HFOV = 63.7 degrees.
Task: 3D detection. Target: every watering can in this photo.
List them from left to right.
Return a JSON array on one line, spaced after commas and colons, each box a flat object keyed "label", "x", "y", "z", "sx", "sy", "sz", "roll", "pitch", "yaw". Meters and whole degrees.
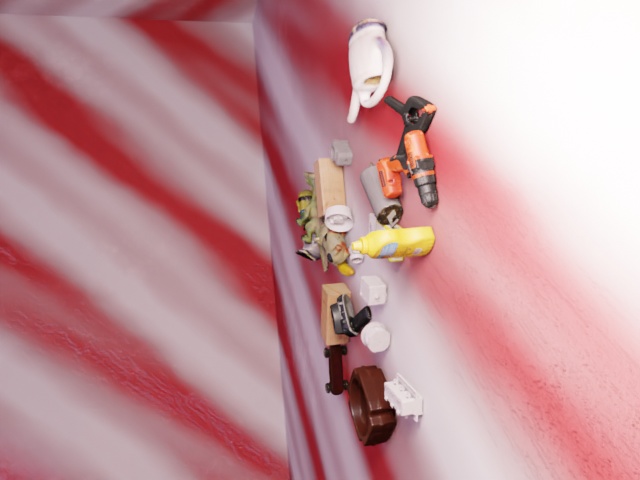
[{"label": "watering can", "x": 0.125, "y": -0.473, "z": 1.451, "sx": 0.345, "sy": 0.104, "sz": 0.226, "roll": 152, "pitch": 115, "yaw": -73}]

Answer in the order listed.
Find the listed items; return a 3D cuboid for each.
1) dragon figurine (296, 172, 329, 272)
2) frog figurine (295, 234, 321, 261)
[{"label": "dragon figurine", "x": 0.006, "y": -0.102, "z": 2.033, "sx": 0.237, "sy": 0.122, "sz": 0.419, "roll": 115, "pitch": 142, "yaw": -46}, {"label": "frog figurine", "x": -0.020, "y": 0.004, "z": 2.192, "sx": 0.161, "sy": 0.123, "sz": 0.135, "roll": -60, "pitch": -3, "yaw": -16}]
